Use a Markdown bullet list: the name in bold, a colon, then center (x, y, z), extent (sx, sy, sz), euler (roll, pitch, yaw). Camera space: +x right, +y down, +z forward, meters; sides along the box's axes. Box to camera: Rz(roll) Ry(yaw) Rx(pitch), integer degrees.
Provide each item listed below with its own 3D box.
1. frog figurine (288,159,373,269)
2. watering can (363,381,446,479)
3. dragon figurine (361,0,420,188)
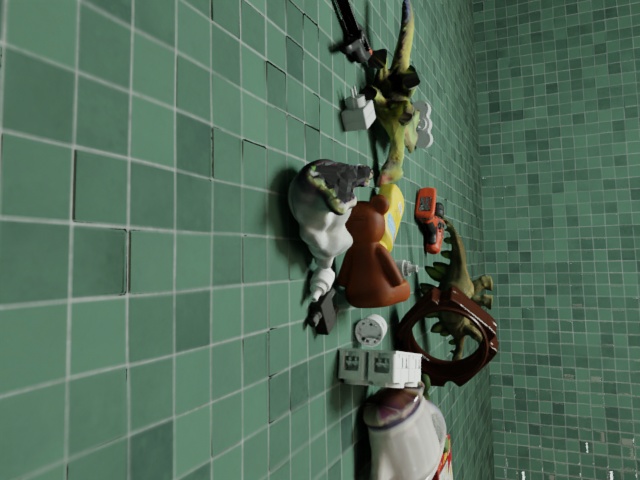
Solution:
- **frog figurine**: center (0.002, -0.040, 0.787), extent (0.156, 0.122, 0.141), euler (115, -11, -45)
- **watering can**: center (0.141, 0.412, 0.984), extent (0.352, 0.103, 0.223), euler (-28, 103, -44)
- **dragon figurine**: center (0.187, -0.316, 1.185), extent (0.239, 0.122, 0.416), euler (51, 52, -63)
